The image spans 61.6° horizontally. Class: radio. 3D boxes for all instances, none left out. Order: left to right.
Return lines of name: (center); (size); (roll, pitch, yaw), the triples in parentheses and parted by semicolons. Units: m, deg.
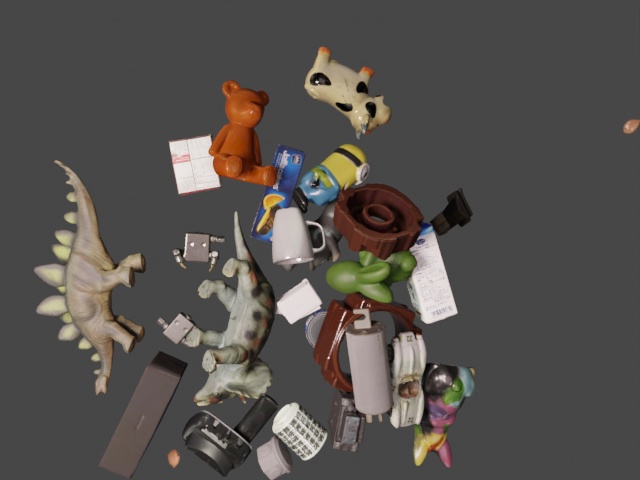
radio: (-0.356, 0.348, 1.099); (0.073, 0.131, 0.229); (27, 92, -7)

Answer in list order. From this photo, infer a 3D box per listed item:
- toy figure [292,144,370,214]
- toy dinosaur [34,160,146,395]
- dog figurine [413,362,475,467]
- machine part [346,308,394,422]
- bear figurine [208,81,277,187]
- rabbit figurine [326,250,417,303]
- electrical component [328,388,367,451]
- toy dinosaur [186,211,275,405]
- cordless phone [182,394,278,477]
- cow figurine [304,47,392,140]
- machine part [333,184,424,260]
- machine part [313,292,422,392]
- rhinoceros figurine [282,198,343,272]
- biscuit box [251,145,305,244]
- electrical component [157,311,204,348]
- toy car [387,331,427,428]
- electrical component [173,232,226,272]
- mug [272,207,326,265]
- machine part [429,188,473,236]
toy figure: (0.022, -0.129, 1.103); (0.180, 0.082, 0.089); (-32, 104, -18)
toy dinosaur: (-0.462, 0.076, 1.082); (0.199, 0.105, 0.471); (0, 90, -2)
dog figurine: (0.255, 0.373, 1.145); (0.108, 0.191, 0.219); (6, 79, -12)
machine part: (0.098, 0.247, 1.049); (0.079, 0.079, 0.243); (-8, 102, -5)
bear figurine: (-0.144, -0.214, 1.070); (0.120, 0.132, 0.195); (14, 92, -39)
rabbit figurine: (0.103, 0.070, 1.096); (0.170, 0.159, 0.121); (-21, 117, -17)
electrical component: (0.058, 0.376, 1.141); (0.058, 0.134, 0.114); (8, 92, -7)
toy dinosaur: (-0.155, 0.161, 1.111); (0.192, 0.131, 0.404); (26, 78, -46)
cordless phone: (-0.190, 0.392, 1.157); (0.146, 0.089, 0.184); (41, 79, -7)
cow figurine: (0.060, -0.294, 1.109); (0.195, 0.085, 0.127); (24, 86, -10)
machine part: (0.114, -0.040, 1.064); (0.179, 0.179, 0.056); (8, 133, -6)
machine part: (0.102, 0.219, 1.133); (0.201, 0.087, 0.201); (18, 94, -21)
rhinoceros figurine: (-0.002, -0.003, 1.133); (0.112, 0.073, 0.190); (43, 89, -9)
biscuit box: (-0.088, -0.094, 1.123); (0.063, 0.059, 0.202); (17, 93, -7)
electrical component: (-0.299, 0.186, 1.146); (0.094, 0.021, 0.063); (40, 90, -6)
toy car: (0.175, 0.284, 1.096); (0.073, 0.056, 0.201); (-3, 101, -20)
electrical component: (-0.254, 0.023, 1.124); (0.102, 0.045, 0.078); (10, 95, -6)
mug: (-0.046, -0.011, 1.061); (0.110, 0.080, 0.107); (-11, 81, 11)
machine part: (0.283, -0.056, 1.143); (0.139, 0.039, 0.084); (-32, 106, -44)
